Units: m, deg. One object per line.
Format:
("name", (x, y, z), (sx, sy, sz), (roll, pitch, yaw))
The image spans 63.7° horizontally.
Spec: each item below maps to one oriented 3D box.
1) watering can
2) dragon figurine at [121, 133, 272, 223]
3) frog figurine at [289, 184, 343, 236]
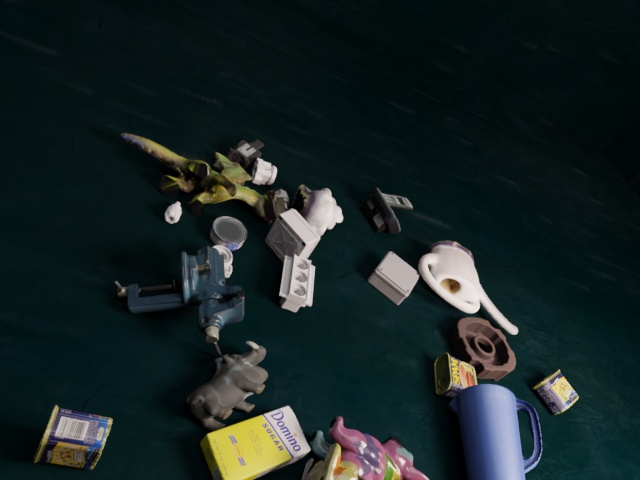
("watering can", (0.421, 0.130, 1.490), (0.346, 0.102, 0.230), (31, 37, -15))
("dragon figurine", (-0.291, -0.176, 1.343), (0.411, 0.120, 0.246), (38, 21, 3))
("frog figurine", (0.004, -0.071, 1.403), (0.158, 0.122, 0.139), (22, 72, -29))
